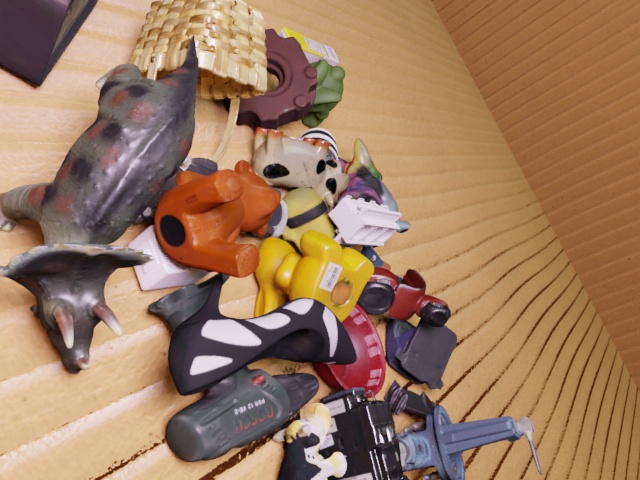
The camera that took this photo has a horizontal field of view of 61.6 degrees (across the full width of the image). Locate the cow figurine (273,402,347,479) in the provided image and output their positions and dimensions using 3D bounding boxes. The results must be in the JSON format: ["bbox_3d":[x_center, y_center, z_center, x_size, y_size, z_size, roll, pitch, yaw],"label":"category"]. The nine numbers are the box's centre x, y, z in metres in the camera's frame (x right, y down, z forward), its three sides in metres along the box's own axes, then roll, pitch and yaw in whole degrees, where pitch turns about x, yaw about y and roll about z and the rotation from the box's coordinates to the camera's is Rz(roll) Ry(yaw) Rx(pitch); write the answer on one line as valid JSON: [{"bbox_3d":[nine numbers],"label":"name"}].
[{"bbox_3d":[-0.020,0.285,0.663,0.098,0.068,0.167,17,50,-39],"label":"cow figurine"}]

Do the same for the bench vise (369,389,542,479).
[{"bbox_3d":[0.190,0.298,0.796,0.223,0.241,0.129,48,28,-48],"label":"bench vise"}]

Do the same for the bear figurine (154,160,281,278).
[{"bbox_3d":[-0.096,-0.034,0.644,0.196,0.132,0.120,-27,110,-56],"label":"bear figurine"}]

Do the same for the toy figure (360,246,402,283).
[{"bbox_3d":[0.125,0.076,1.032,0.154,0.064,0.058,47,71,-11],"label":"toy figure"}]

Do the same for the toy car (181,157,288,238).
[{"bbox_3d":[-0.129,-0.057,0.775,0.201,0.056,0.073,21,72,-39],"label":"toy car"}]

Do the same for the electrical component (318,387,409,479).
[{"bbox_3d":[0.045,0.269,0.716,0.058,0.115,0.134,17,54,-50],"label":"electrical component"}]

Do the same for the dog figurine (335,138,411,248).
[{"bbox_3d":[0.072,-0.096,1.057,0.191,0.108,0.219,4,57,-49],"label":"dog figurine"}]

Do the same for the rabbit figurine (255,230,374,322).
[{"bbox_3d":[-0.031,0.059,0.764,0.122,0.173,0.162,12,100,-49],"label":"rabbit figurine"}]

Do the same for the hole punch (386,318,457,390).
[{"bbox_3d":[0.176,0.200,0.995,0.142,0.092,0.116,40,68,-33],"label":"hole punch"}]

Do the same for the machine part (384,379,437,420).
[{"bbox_3d":[0.171,0.290,0.929,0.138,0.039,0.084,32,19,-30],"label":"machine part"}]

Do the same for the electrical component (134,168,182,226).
[{"bbox_3d":[-0.209,-0.059,0.676,0.045,0.078,0.102,42,34,-64],"label":"electrical component"}]

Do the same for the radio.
[{"bbox_3d":[-0.318,-0.307,0.653,0.073,0.131,0.230,26,44,-26],"label":"radio"}]

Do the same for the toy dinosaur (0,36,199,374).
[{"bbox_3d":[-0.194,-0.076,0.534,0.131,0.192,0.405,42,68,-45],"label":"toy dinosaur"}]

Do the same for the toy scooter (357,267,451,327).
[{"bbox_3d":[0.135,0.087,0.945,0.184,0.075,0.135,17,24,-9],"label":"toy scooter"}]

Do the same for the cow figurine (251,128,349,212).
[{"bbox_3d":[-0.029,-0.116,0.933,0.195,0.086,0.127,7,102,-37],"label":"cow figurine"}]

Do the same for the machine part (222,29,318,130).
[{"bbox_3d":[-0.093,-0.276,0.926,0.179,0.056,0.179,2,78,-8],"label":"machine part"}]

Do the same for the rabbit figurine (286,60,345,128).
[{"bbox_3d":[-0.026,-0.271,1.038,0.170,0.159,0.121,-42,110,-42],"label":"rabbit figurine"}]

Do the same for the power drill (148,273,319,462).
[{"bbox_3d":[-0.107,0.142,0.653,0.232,0.086,0.207,-21,90,-55],"label":"power drill"}]

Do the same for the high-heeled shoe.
[{"bbox_3d":[-0.047,0.134,0.593,0.248,0.086,0.145,30,41,-27],"label":"high-heeled shoe"}]

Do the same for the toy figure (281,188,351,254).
[{"bbox_3d":[-0.001,-0.004,0.891,0.180,0.089,0.082,51,4,-7],"label":"toy figure"}]
